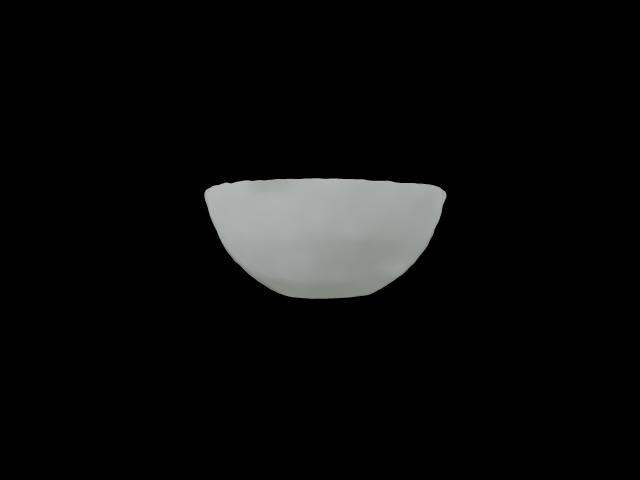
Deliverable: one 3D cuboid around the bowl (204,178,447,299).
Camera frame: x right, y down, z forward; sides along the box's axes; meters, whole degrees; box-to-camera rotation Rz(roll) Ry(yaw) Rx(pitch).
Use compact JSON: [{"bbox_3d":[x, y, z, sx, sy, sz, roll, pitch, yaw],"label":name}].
[{"bbox_3d":[0.004,0.001,0.400,0.167,0.075,0.167,0,0,0],"label":"bowl"}]
